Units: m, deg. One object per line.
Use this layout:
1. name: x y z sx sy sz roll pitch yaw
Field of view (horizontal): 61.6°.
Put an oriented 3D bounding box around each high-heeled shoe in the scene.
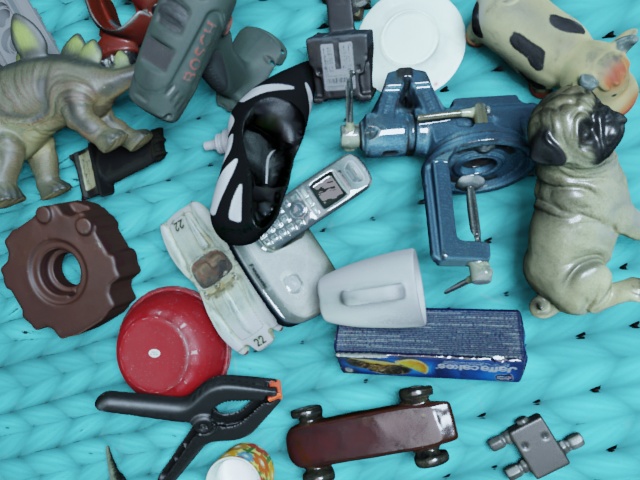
1. high-heeled shoe: -0.047 -0.107 0.586 0.086 0.145 0.248 33 80 -29

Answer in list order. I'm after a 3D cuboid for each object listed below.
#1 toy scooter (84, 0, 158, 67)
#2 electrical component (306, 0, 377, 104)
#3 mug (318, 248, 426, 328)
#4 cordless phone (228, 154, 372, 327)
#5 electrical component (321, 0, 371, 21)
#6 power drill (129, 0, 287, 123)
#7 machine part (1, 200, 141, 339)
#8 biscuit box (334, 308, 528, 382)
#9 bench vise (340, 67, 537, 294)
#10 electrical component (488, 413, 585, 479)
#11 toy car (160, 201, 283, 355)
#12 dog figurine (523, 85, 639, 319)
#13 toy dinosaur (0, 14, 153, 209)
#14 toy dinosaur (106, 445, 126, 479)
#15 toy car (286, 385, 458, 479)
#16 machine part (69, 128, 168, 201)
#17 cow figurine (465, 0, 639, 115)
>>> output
1. toy scooter: -0.241 -0.302 0.687 0.184 0.075 0.135 -39 80 14
2. electrical component: 0.026 -0.221 0.617 0.075 0.048 0.119 3 118 13
3. mug: 0.051 0.058 0.556 0.107 0.109 0.080 -11 91 16
4. cordless phone: -0.001 -0.001 0.627 0.184 0.088 0.146 -35 82 4
5. electrical component: 0.038 -0.317 0.640 0.078 0.045 0.102 14 92 10
6. power drill: -0.102 -0.228 0.588 0.086 0.207 0.232 32 98 5
7. machine part: -0.325 0.039 0.696 0.180 0.056 0.179 2 98 13
8. biscuit box: 0.121 0.115 0.598 0.203 0.059 0.063 0 56 12
9. bench vise: 0.131 -0.070 0.567 0.224 0.128 0.240 1 69 -8
10. electrical component: 0.241 0.226 0.599 0.094 0.021 0.063 -30 82 10
11. toy car: -0.121 0.046 0.662 0.073 0.056 0.202 -35 82 9
12. dog figurine: 0.229 -0.029 0.513 0.190 0.121 0.172 39 81 -27
13. toy dinosaur: -0.376 -0.142 0.650 0.472 0.105 0.198 -24 91 6
14. toy dinosaur: -0.248 0.482 0.658 0.192 0.131 0.404 17 85 -5
15. toy car: 0.057 0.224 0.623 0.202 0.053 0.089 -17 75 15
16. machine part: -0.264 -0.104 0.706 0.139 0.039 0.084 -21 76 13
17. cow figurine: 0.242 -0.197 0.553 0.195 0.127 0.085 45 101 11
